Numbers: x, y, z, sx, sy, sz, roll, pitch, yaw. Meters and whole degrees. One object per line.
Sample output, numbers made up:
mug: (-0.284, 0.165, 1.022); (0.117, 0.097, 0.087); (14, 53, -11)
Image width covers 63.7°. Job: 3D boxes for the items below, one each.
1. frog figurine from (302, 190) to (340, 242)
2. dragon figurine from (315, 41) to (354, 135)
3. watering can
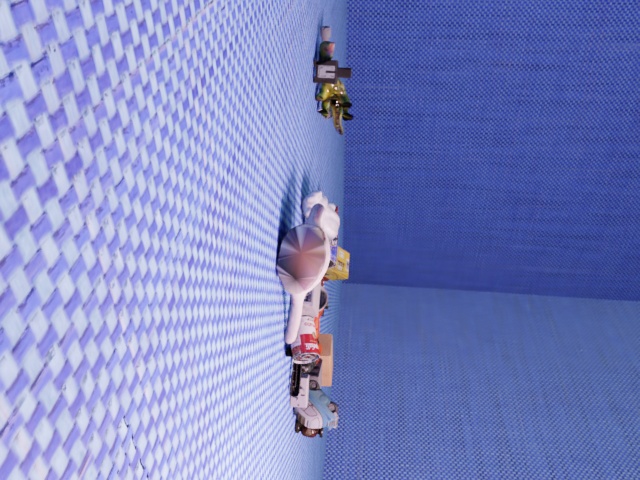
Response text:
frog figurine: (0.005, -0.074, 1.480); (0.140, 0.123, 0.156); (-50, 159, -50)
dragon figurine: (0.045, -0.541, 1.780); (0.406, 0.122, 0.245); (70, 15, -78)
watering can: (-0.040, 0.083, 1.180); (0.224, 0.104, 0.348); (29, 74, -84)
